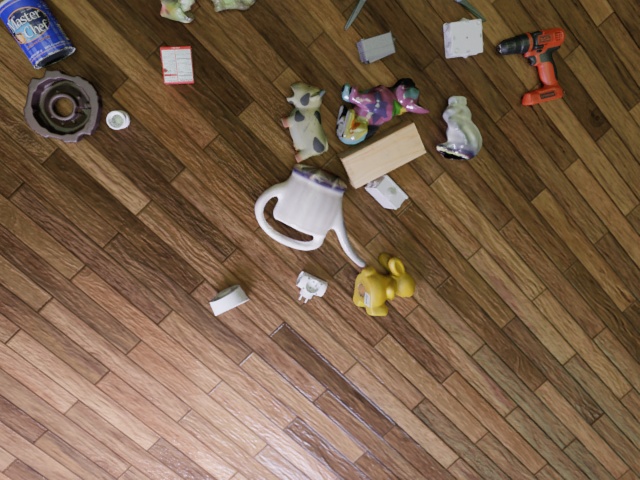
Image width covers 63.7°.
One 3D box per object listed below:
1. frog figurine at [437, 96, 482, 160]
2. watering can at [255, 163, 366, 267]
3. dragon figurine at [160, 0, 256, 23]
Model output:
[{"bbox_3d":[0.378,-0.296,1.364,0.136,0.123,0.159,16,93,-45],"label":"frog figurine"},{"bbox_3d":[0.004,-0.069,1.369,0.346,0.105,0.223,21,99,-16],"label":"watering can"},{"bbox_3d":[-0.222,-0.657,1.197,0.409,0.125,0.238,-32,136,8],"label":"dragon figurine"}]
